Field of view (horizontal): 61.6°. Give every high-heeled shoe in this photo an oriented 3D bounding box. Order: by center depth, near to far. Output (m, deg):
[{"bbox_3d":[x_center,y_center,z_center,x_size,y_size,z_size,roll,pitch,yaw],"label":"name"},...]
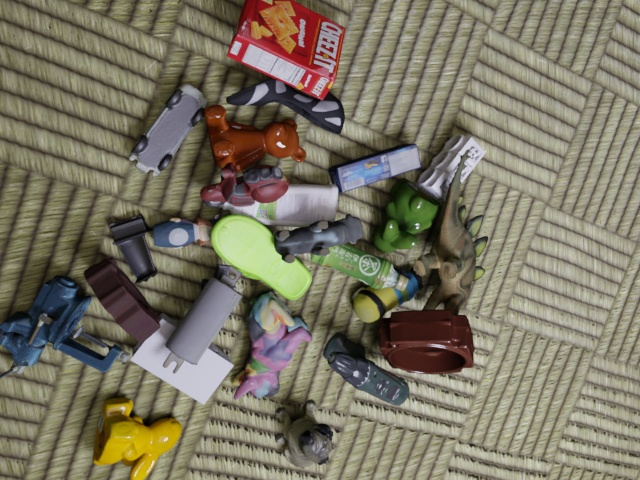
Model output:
[{"bbox_3d":[-0.066,-0.268,1.134,0.249,0.086,0.145,-20,102,-19],"label":"high-heeled shoe"}]

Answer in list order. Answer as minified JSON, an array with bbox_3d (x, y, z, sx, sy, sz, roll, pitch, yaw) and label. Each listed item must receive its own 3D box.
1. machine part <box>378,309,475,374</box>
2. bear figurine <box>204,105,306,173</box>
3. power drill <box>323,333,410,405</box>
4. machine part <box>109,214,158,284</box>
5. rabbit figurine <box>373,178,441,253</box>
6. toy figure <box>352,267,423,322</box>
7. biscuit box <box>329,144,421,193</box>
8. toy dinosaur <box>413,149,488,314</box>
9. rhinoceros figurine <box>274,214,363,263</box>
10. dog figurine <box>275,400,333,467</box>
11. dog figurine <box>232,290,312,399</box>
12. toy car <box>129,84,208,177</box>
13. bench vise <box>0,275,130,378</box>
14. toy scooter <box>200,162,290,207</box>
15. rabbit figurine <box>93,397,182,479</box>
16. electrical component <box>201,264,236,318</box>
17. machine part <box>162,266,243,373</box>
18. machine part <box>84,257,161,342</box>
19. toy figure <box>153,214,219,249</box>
[{"bbox_3d":[0.247,0.239,1.233,0.200,0.202,0.087,58,34,-52],"label":"machine part"},{"bbox_3d":[-0.128,-0.209,1.106,0.196,0.132,0.120,-10,74,-9],"label":"bear figurine"},{"bbox_3d":[0.081,0.276,1.203,0.232,0.207,0.086,33,82,-21],"label":"power drill"},{"bbox_3d":[-0.379,0.020,1.112,0.084,0.039,0.138,-18,102,-19],"label":"machine part"},{"bbox_3d":[0.188,-0.031,1.220,0.121,0.159,0.170,33,109,-7],"label":"rabbit figurine"},{"bbox_3d":[0.159,0.126,1.262,0.180,0.089,0.082,-23,96,-10],"label":"toy figure"},{"bbox_3d":[0.124,-0.164,1.221,0.203,0.063,0.059,-18,104,-13],"label":"biscuit box"},{"bbox_3d":[0.308,0.031,1.243,0.198,0.105,0.470,-39,136,-38],"label":"toy dinosaur"},{"bbox_3d":[-0.002,-0.003,1.124,0.190,0.112,0.073,-14,91,-2],"label":"rhinoceros figurine"},{"bbox_3d":[-0.025,0.473,1.208,0.121,0.191,0.172,-20,105,-13],"label":"dog figurine"},{"bbox_3d":[-0.131,0.243,1.187,0.219,0.108,0.191,-45,109,-3],"label":"dog figurine"},{"bbox_3d":[-0.306,-0.222,1.087,0.073,0.056,0.201,36,89,-25],"label":"toy car"},{"bbox_3d":[-0.500,0.197,1.059,0.240,0.129,0.223,31,86,-10],"label":"bench vise"},{"bbox_3d":[-0.146,-0.114,1.063,0.184,0.135,0.075,-11,73,-13],"label":"toy scooter"},{"bbox_3d":[-0.381,0.427,1.139,0.173,0.122,0.162,7,100,-37],"label":"rabbit figurine"},{"bbox_3d":[-0.222,0.108,1.166,0.075,0.048,0.119,5,97,-18],"label":"electrical component"},{"bbox_3d":[-0.235,0.163,1.097,0.079,0.079,0.243,37,80,-19],"label":"machine part"},{"bbox_3d":[-0.383,0.117,1.054,0.056,0.179,0.179,-37,107,-12],"label":"machine part"},{"bbox_3d":[-0.271,-0.015,1.130,0.154,0.058,0.064,-6,139,-17],"label":"toy figure"}]
